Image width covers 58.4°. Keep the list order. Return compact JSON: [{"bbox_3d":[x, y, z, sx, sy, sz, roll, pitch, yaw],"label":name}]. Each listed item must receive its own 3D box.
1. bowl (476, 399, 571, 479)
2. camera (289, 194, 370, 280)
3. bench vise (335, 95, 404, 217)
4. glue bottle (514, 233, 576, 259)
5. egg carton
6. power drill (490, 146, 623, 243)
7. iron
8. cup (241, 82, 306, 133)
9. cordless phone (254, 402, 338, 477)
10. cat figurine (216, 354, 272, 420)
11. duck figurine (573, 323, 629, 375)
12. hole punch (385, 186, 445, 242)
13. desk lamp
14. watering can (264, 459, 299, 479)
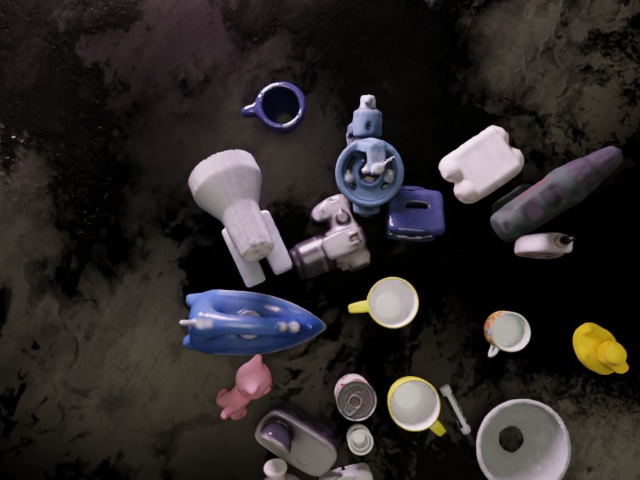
[{"bbox_3d":[0.352,0.365,1.025,0.167,0.074,0.167,0,84,-2],"label":"bowl"},{"bbox_3d":[0.010,0.004,1.041,0.137,0.101,0.143,-23,85,-4],"label":"camera"},{"bbox_3d":[0.077,-0.155,1.000,0.121,0.219,0.207,-18,84,-3],"label":"bench vise"},{"bbox_3d":[0.410,0.007,1.016,0.078,0.173,0.037,8,83,0],"label":"glue bottle"},{"bbox_3d":[0.306,-0.141,1.081,0.150,0.069,0.107,-35,86,-5],"label":"egg carton"},{"bbox_3d":[0.390,-0.073,1.007,0.230,0.208,0.075,-35,85,-5],"label":"power drill"},{"bbox_3d":[-0.116,0.147,1.001,0.258,0.141,0.119,2,84,-1],"label":"iron"},{"bbox_3d":[-0.084,-0.233,1.067,0.118,0.095,0.092,-9,84,-2],"label":"cup"},{"bbox_3d":[-0.040,0.348,0.959,0.147,0.185,0.094,29,84,2],"label":"cordless phone"},{"bbox_3d":[-0.129,0.261,1.000,0.067,0.117,0.128,41,84,3],"label":"cat figurine"},{"bbox_3d":[0.517,0.200,1.042,0.077,0.086,0.104,-34,86,-5],"label":"duck figurine"},{"bbox_3d":[0.172,-0.051,1.057,0.108,0.091,0.101,3,84,-1],"label":"hole punch"},{"bbox_3d":[-0.127,-0.032,0.984,0.118,0.213,0.203,-26,85,-4],"label":"desk lamp"},{"bbox_3d":[-0.070,0.454,0.942,0.101,0.194,0.173,-25,85,-4],"label":"watering can"}]
